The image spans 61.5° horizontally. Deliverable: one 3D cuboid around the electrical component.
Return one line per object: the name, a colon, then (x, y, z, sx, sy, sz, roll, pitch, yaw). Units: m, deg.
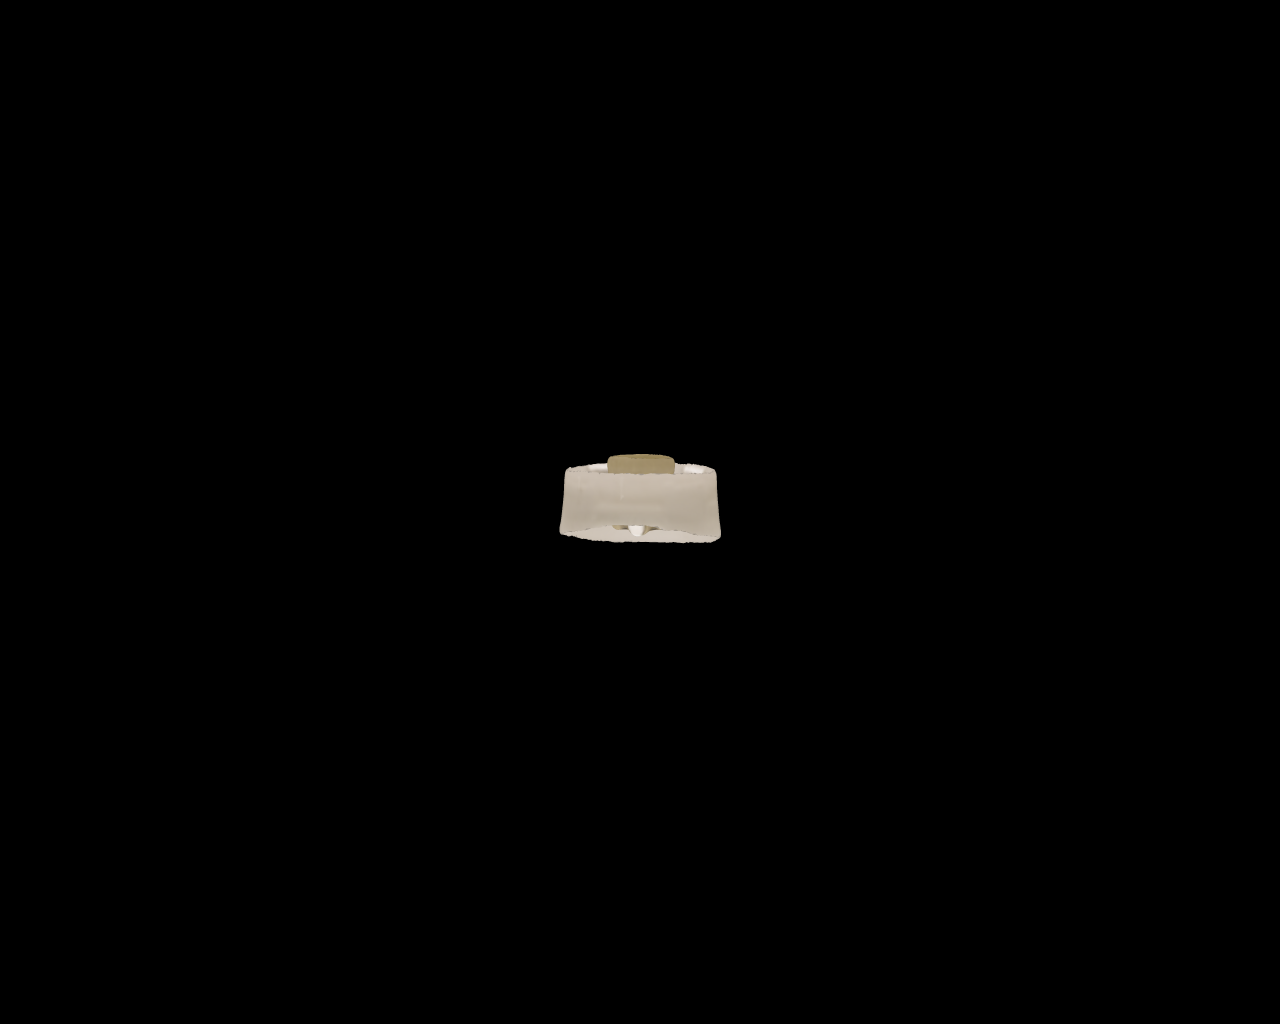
electrical component: (0.001, -0.003, 0.650, 0.099, 0.064, 0.099, 0, 7, 0)
